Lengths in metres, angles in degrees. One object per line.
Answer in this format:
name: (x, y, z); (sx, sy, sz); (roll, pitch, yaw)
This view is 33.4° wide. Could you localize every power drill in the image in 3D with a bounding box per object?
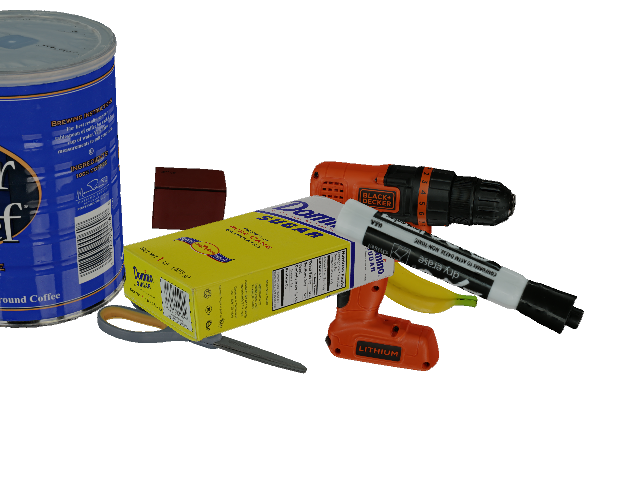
power drill: (0.078, 0.022, 0.977); (0.184, 0.188, 0.057); (8, 18, 15)

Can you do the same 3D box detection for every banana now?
banana: (0.086, 0.038, 1.179); (0.069, 0.037, 0.198); (3, 21, -35)

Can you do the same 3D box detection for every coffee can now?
coffee can: (-0.157, -0.040, 0.566); (0.103, 0.140, 0.103); (2, 28, -1)

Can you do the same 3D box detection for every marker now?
marker: (0.064, 0.012, 0.497); (0.121, 0.020, 0.020); (24, 6, 13)

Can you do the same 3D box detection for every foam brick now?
foam brick: (-0.143, -0.045, 1.164); (0.078, 0.051, 0.053); (3, 28, -8)

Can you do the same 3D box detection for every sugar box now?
sugar box: (-0.041, 0.014, 0.757); (0.175, 0.048, 0.093); (-20, 31, -35)

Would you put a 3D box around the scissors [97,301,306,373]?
scissors: (-0.107, 0.080, 1.005); (0.202, 0.016, 0.096); (9, 30, 2)
